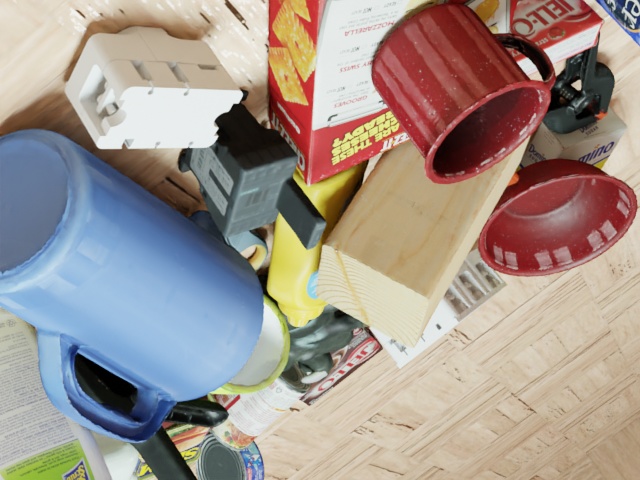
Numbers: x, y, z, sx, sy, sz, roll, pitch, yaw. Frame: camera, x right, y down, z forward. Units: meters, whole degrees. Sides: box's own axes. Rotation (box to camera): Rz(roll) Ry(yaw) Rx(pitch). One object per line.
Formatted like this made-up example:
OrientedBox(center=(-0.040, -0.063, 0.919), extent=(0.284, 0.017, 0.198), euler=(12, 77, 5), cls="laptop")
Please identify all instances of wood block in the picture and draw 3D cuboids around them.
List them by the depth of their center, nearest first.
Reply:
OrientedBox(center=(0.087, -0.033, 0.841), extent=(0.206, 0.090, 0.091), euler=(-57, 168, -27), cls="wood block")

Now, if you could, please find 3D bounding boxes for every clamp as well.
OrientedBox(center=(-0.152, 0.149, 0.890), extent=(0.036, 0.164, 0.209), euler=(-43, 118, 16), cls="clamp")
OrientedBox(center=(0.226, -0.132, 0.999), extent=(0.120, 0.039, 0.171), euler=(-39, 154, 13), cls="clamp")

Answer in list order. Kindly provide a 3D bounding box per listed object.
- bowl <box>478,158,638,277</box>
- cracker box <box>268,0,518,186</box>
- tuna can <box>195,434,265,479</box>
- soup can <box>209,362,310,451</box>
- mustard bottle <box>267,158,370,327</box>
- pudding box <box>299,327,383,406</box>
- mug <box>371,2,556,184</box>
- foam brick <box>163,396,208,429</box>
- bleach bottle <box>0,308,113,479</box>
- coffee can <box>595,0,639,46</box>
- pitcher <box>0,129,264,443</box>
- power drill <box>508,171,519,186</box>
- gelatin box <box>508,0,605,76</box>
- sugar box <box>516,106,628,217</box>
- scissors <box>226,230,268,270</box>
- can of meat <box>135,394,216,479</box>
OrientedBox(center=(0.230, -0.031, 1.068), extent=(0.162, 0.055, 0.162), euler=(-8, 143, -6), cls="bowl")
OrientedBox(center=(0.049, -0.150, 0.726), extent=(0.164, 0.072, 0.214), euler=(-25, 154, -16), cls="cracker box")
OrientedBox(center=(-0.104, 0.262, 1.230), extent=(0.033, 0.086, 0.086), euler=(-7, 143, -47), cls="tuna can")
OrientedBox(center=(-0.068, 0.165, 1.128), extent=(0.102, 0.068, 0.068), euler=(-44, 153, 17), cls="soup can")
OrientedBox(center=(-0.006, 0.001, 0.881), extent=(0.096, 0.058, 0.192), euler=(-52, 160, -45), cls="mustard bottle")
OrientedBox(center=(0.010, 0.133, 1.196), extent=(0.113, 0.039, 0.090), euler=(-36, 154, 3), cls="pudding box")
OrientedBox(center=(0.096, -0.101, 0.684), extent=(0.117, 0.081, 0.093), euler=(-25, 154, -17), cls="mug")
OrientedBox(center=(-0.152, 0.144, 1.012), extent=(0.078, 0.053, 0.051), euler=(-27, 153, -16), cls="foam brick")
OrientedBox(center=(-0.206, 0.159, 0.744), extent=(0.102, 0.251, 0.068), euler=(-22, 151, -24), cls="bleach bottle")
OrientedBox(center=(0.263, -0.201, 0.807), extent=(0.102, 0.140, 0.103), euler=(-27, 153, -15), cls="coffee can")
OrientedBox(center=(-0.146, 0.031, 0.731), extent=(0.145, 0.149, 0.242), euler=(-34, 151, 6), cls="pitcher")
OrientedBox(center=(0.095, -0.025, 1.008), extent=(0.188, 0.057, 0.184), euler=(-40, 157, 10), cls="power drill")
OrientedBox(center=(0.161, -0.168, 0.822), extent=(0.089, 0.073, 0.030), euler=(-26, 152, -17), cls="gelatin box")
OrientedBox(center=(0.247, -0.062, 1.135), extent=(0.093, 0.048, 0.176), euler=(-18, 151, -28), cls="sugar box")
OrientedBox(center=(-0.057, -0.019, 0.887), extent=(0.096, 0.016, 0.202), euler=(-8, 144, -46), cls="scissors")
OrientedBox(center=(-0.160, 0.192, 1.080), extent=(0.101, 0.057, 0.084), euler=(-14, 145, -35), cls="can of meat")
